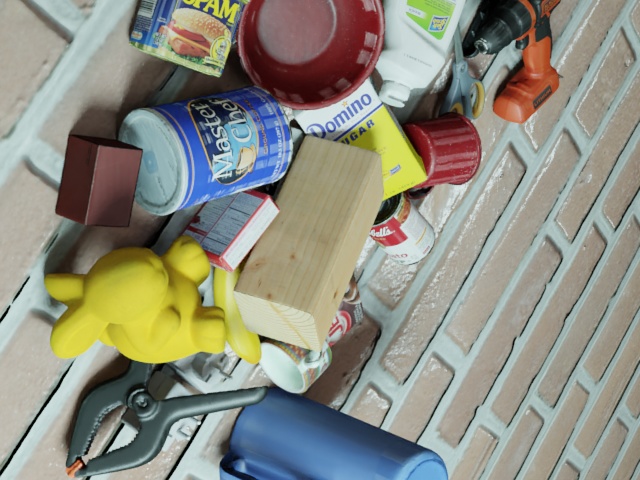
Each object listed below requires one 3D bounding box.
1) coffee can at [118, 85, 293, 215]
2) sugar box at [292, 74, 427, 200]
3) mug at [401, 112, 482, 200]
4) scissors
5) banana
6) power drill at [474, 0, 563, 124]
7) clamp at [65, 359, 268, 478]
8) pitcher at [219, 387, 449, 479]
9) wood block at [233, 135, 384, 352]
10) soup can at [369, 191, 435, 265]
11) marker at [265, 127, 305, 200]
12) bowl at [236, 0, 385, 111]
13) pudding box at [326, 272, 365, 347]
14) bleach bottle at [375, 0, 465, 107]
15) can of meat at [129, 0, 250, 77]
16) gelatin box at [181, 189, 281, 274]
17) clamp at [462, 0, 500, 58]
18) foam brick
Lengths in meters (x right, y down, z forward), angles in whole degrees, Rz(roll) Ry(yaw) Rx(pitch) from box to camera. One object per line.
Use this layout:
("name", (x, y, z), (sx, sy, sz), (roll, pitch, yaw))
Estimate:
("coffee can", (-0.111, -0.090, 1.044), (0.140, 0.103, 0.103), (-20, 118, -41))
("sugar box", (0.045, -0.116, 1.212), (0.093, 0.048, 0.176), (-26, 137, 13))
("mug", (0.134, -0.099, 1.321), (0.081, 0.093, 0.117), (-12, 138, -39))
("scissors", (0.165, -0.198, 1.333), (0.096, 0.016, 0.201), (-53, 148, -8))
("banana", (-0.085, 0.052, 1.168), (0.069, 0.037, 0.198), (-4, 113, -27))
("power drill", (0.262, -0.244, 1.384), (0.184, 0.057, 0.187), (-42, 147, -26))
("clamp", (-0.167, 0.168, 1.077), (0.210, 0.164, 0.036), (-51, 174, -11))
("pitcher", (0.014, 0.262, 1.207), (0.145, 0.243, 0.149), (49, 63, -41))
("wood block", (-0.007, 0.001, 1.146), (0.091, 0.090, 0.206), (80, 29, -58))
("soup can", (0.092, -0.021, 1.314), (0.068, 0.069, 0.102), (-59, 138, -13))
("marker", (-0.047, -0.066, 1.184), (0.020, 0.020, 0.121), (23, 88, -48))
("bowl", (-0.016, -0.219, 1.107), (0.162, 0.055, 0.162), (-8, 116, -18))
("pudding box", (0.003, 0.072, 1.276), (0.089, 0.039, 0.113), (-40, 130, -29))
("bleach bottle", (0.107, -0.269, 1.150), (0.102, 0.068, 0.251), (19, 85, -14))
("can of meat", (-0.126, -0.209, 1.019), (0.101, 0.058, 0.084), (14, 97, -48))
("gelatin box", (-0.096, -0.014, 1.112), (0.089, 0.073, 0.030), (-54, 136, -17))
("clamp", (0.225, -0.312, 1.367), (0.171, 0.039, 0.120), (-34, 138, -32))
("foam brick", (-0.206, -0.054, 0.995), (0.051, 0.053, 0.078), (4, 102, -47))
